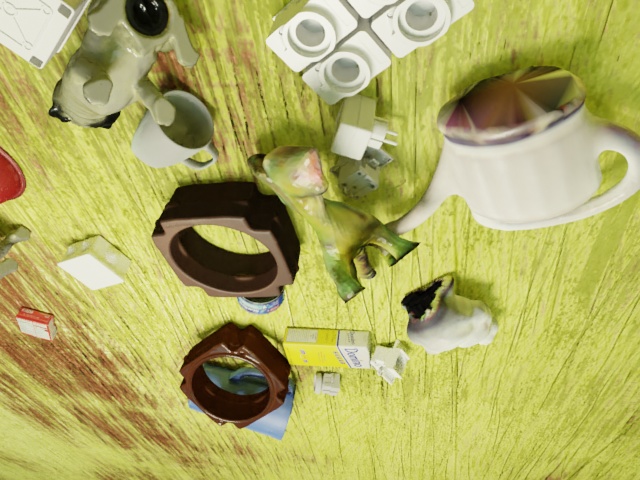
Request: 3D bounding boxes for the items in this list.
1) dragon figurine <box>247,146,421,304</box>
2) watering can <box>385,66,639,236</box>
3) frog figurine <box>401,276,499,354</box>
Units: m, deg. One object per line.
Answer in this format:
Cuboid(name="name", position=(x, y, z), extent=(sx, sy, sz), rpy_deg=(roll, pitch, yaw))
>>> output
Cuboid(name="dragon figurine", position=(0.002, -0.035, 0.698), extent=(0.244, 0.122, 0.407), rpy_deg=(47, 176, 6))
Cuboid(name="watering can", position=(0.202, -0.084, 0.627), extent=(0.346, 0.106, 0.220), rpy_deg=(-10, 135, 27))
Cuboid(name="frog figurine", position=(0.232, 0.150, 0.886), extent=(0.158, 0.125, 0.135), rpy_deg=(39, 114, -14))
